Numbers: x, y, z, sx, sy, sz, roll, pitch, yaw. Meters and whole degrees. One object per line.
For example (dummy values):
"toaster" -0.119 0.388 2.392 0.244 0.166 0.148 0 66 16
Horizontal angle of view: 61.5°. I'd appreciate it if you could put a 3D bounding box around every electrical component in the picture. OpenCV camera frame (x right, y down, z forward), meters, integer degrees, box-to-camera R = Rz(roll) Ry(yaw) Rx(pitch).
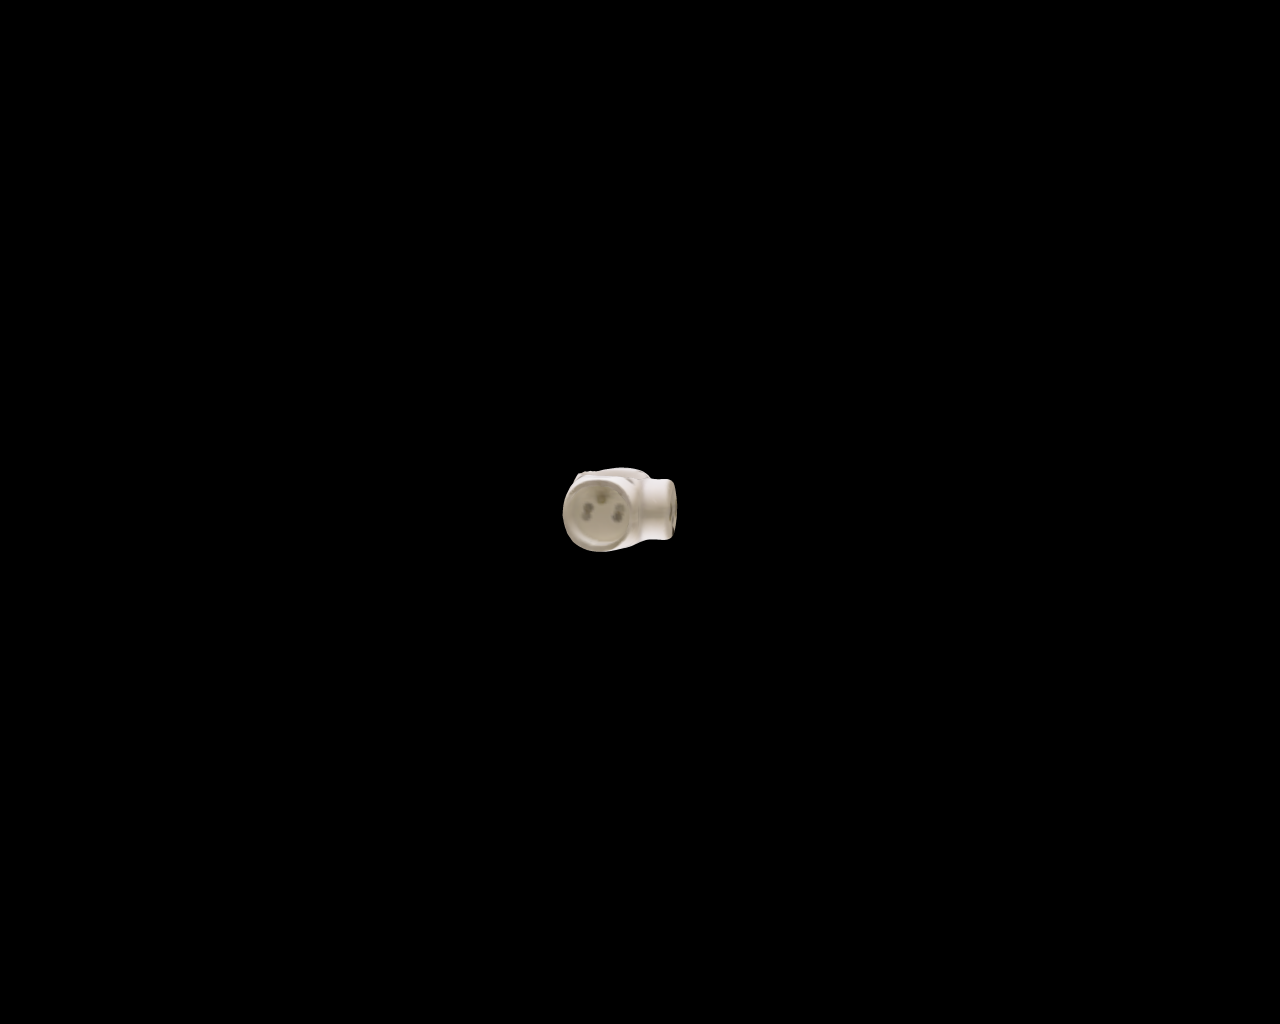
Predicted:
"electrical component" 0.001 -0.003 0.650 0.079 0.044 0.077 1 7 11
